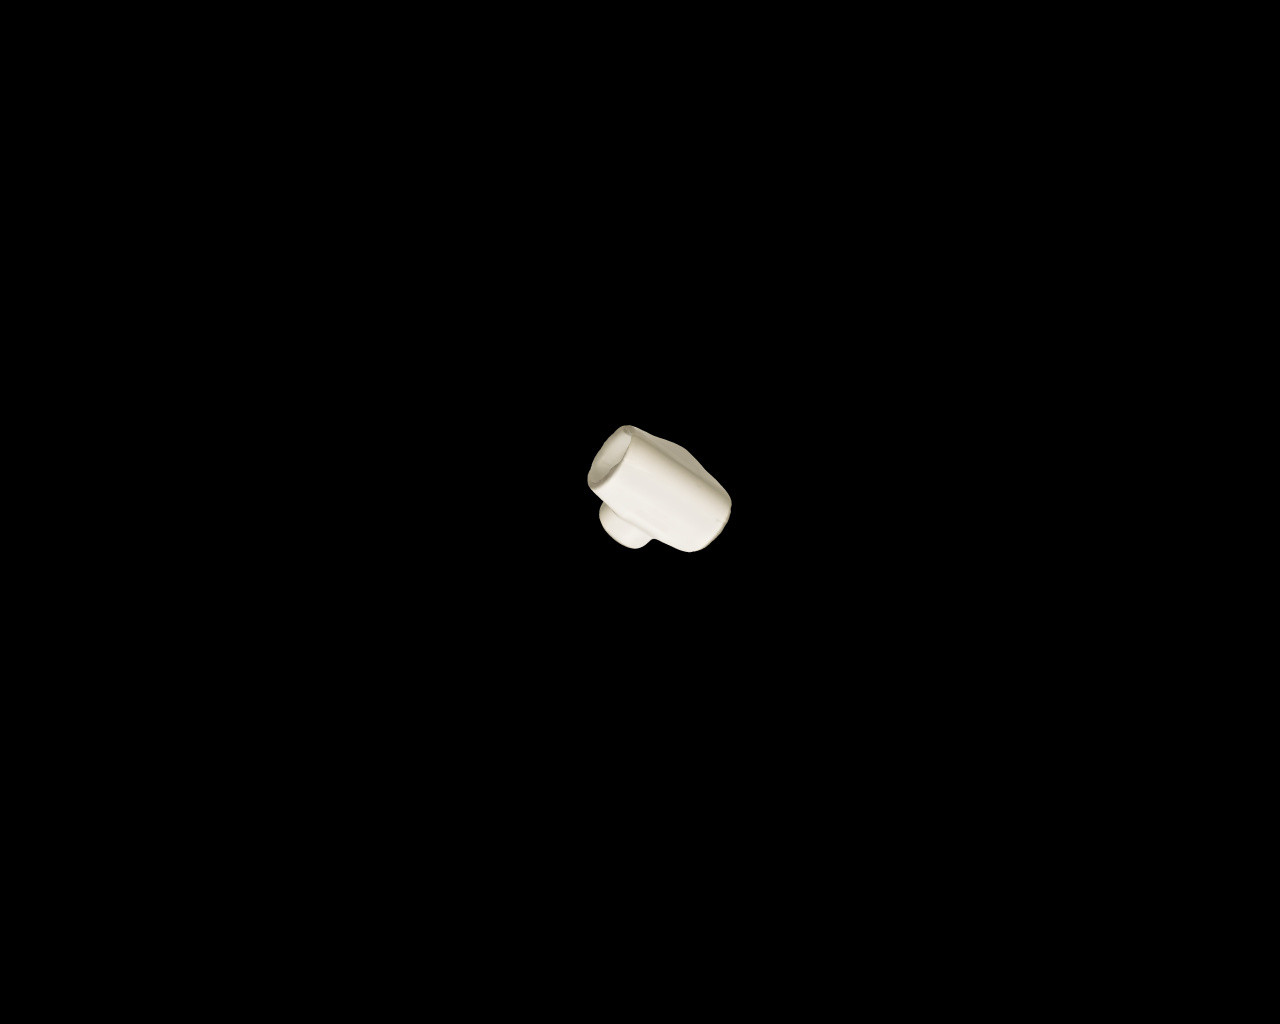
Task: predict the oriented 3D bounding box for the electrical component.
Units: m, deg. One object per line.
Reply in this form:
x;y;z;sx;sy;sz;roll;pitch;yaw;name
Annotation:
0.001;-0.003;0.650;0.077;0.043;0.079;33;-58;-24;electrical component
